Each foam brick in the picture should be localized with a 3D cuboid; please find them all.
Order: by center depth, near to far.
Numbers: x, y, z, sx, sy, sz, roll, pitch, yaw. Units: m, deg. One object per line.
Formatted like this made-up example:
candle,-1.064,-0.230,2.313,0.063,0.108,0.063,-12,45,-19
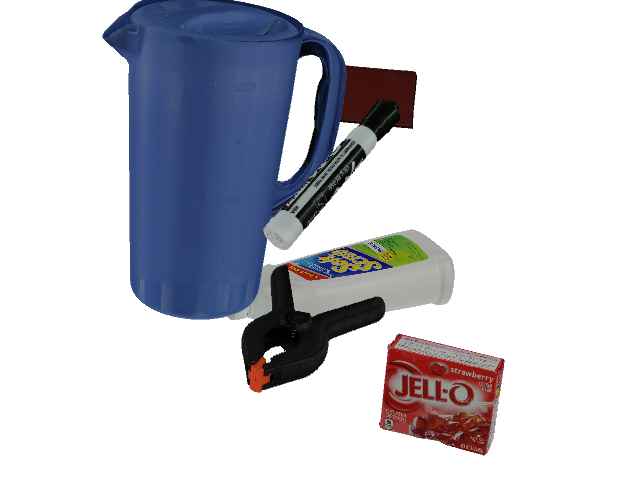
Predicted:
foam brick,0.052,-0.138,1.021,0.078,0.051,0.053,6,13,3

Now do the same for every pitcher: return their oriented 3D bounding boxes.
pitcher,-0.081,-0.064,0.849,0.149,0.243,0.144,19,27,24

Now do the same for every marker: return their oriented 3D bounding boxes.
marker,0.010,-0.043,0.641,0.121,0.020,0.020,-50,25,-24

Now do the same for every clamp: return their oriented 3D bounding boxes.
clamp,-0.029,0.078,1.001,0.120,0.039,0.171,18,32,29

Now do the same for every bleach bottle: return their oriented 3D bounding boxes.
bleach bottle,0.017,0.051,1.179,0.250,0.068,0.103,-12,31,-25

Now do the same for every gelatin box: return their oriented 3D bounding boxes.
gelatin box,0.093,0.119,0.829,0.089,0.073,0.030,12,22,19
